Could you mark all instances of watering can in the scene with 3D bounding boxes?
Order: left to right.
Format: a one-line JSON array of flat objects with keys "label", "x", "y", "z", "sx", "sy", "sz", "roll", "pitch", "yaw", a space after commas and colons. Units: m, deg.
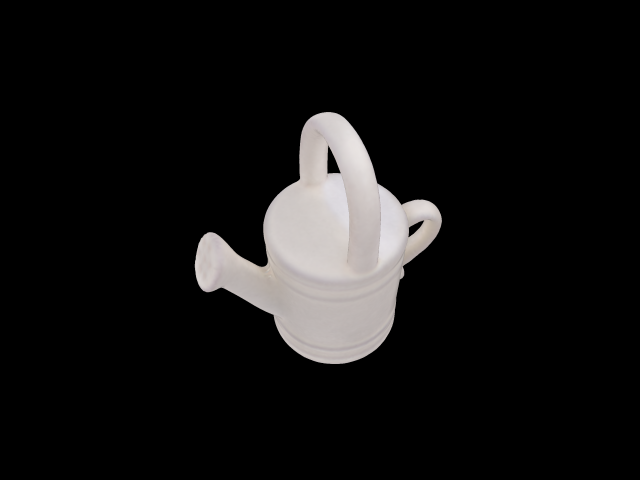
[{"label": "watering can", "x": 0.005, "y": 0.003, "z": 0.399, "sx": 0.173, "sy": 0.194, "sz": 0.100, "roll": -36, "pitch": 59, "yaw": -25}]
